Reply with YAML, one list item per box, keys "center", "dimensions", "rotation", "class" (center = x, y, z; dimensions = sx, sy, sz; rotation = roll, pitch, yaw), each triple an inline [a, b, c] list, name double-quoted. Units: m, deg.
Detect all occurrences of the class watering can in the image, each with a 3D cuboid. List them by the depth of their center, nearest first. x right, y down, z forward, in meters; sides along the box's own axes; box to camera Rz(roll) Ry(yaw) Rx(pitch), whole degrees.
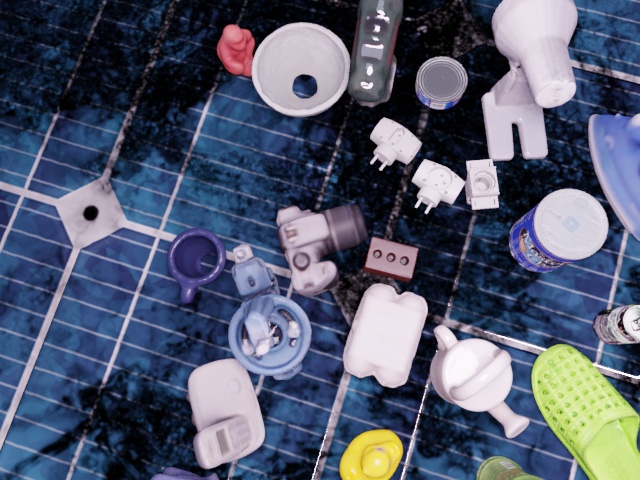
- center: [0.226, 0.196, 0.813]
  dimensions: [0.172, 0.194, 0.101]
  rotation: [31, 82, 8]
  class: "watering can"

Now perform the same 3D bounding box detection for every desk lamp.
- center: [0.328, -0.254, 0.888]
  dimensions: [0.118, 0.213, 0.203]
  rotation: [-5, 78, 2]
  class: "desk lamp"

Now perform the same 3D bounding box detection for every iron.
- center: [0.518, -0.112, 0.889]
  dimensions: [0.118, 0.141, 0.258]
  rotation: [-28, 79, -3]
  class: "iron"

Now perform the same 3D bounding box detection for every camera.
- center: [0.008, 0.003, 0.909]
  dimensions: [0.137, 0.101, 0.143]
  rotation: [-17, 78, -1]
  class: "camera"

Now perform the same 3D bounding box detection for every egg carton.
- center: [0.101, 0.147, 0.892]
  dimensions: [0.107, 0.069, 0.150]
  rotation: [17, 80, 6]
  class: "egg carton"

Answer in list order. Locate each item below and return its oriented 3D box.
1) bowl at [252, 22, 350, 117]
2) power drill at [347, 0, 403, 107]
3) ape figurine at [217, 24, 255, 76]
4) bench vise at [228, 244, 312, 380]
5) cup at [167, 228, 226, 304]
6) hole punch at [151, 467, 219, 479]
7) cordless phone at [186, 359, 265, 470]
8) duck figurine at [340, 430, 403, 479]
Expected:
- center: [-0.029, -0.278, 0.980]
  dimensions: [0.167, 0.075, 0.167]
  rotation: [0, 79, 2]
  class: "bowl"
- center: [0.089, -0.314, 0.913]
  dimensions: [0.075, 0.208, 0.230]
  rotation: [9, 79, 5]
  class: "power drill"
- center: [-0.145, -0.335, 0.987]
  dimensions: [0.076, 0.092, 0.078]
  rotation: [33, 82, 9]
  class: "ape figurine"
- center: [-0.097, 0.108, 0.832]
  dimensions: [0.121, 0.220, 0.207]
  rotation: [-38, 79, -5]
  class: "bench vise"
- center: [-0.189, 0.047, 0.912]
  dimensions: [0.091, 0.095, 0.118]
  rotation: [11, 79, 5]
  class: "cup"
- center: [-0.208, 0.399, 0.844]
  dimensions: [0.101, 0.091, 0.109]
  rotation: [13, 80, 5]
  class: "hole punch"
- center: [-0.147, 0.249, 0.823]
  dimensions: [0.094, 0.185, 0.147]
  rotation: [-21, 78, -1]
  class: "cordless phone"
- center: [0.077, 0.330, 0.848]
  dimensions: [0.104, 0.086, 0.077]
  rotation: [-32, 79, -4]
  class: "duck figurine"
